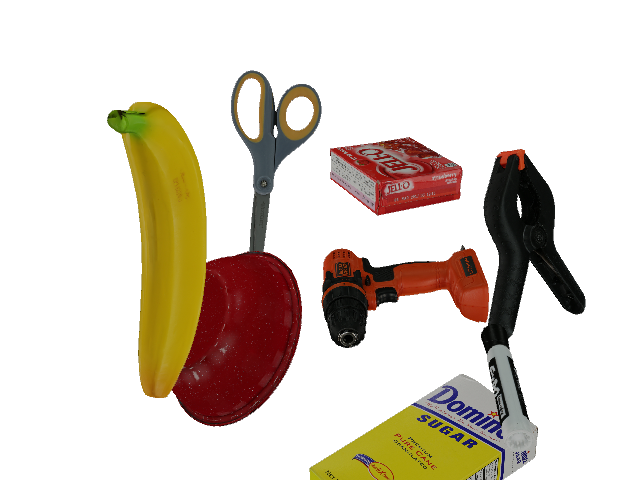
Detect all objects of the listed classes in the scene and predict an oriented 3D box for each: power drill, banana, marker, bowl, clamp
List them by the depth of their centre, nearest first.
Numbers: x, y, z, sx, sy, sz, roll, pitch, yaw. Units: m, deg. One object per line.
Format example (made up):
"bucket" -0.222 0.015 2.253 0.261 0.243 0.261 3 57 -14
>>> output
"banana" -0.091 -0.002 0.597 0.037 0.198 0.069 18 41 24
"marker" 0.124 0.095 0.716 0.020 0.020 0.121 0 30 0
"bowl" -0.093 0.076 0.926 0.162 0.162 0.055 0 -20 44
"clamp" 0.181 0.007 0.970 0.120 0.171 0.039 -26 10 -41
"power drill" 0.094 0.062 1.224 0.187 0.057 0.184 -2 28 -1

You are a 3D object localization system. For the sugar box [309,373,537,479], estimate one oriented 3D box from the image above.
"sugar box" 0.088 0.185 0.892 0.176 0.048 0.093 -29 44 -27

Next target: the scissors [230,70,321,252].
"scissors" -0.037 -0.065 1.027 0.096 0.202 0.016 -10 4 -8

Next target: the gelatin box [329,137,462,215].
"gelatin box" 0.058 -0.053 0.836 0.073 0.030 0.089 -10 25 -21
